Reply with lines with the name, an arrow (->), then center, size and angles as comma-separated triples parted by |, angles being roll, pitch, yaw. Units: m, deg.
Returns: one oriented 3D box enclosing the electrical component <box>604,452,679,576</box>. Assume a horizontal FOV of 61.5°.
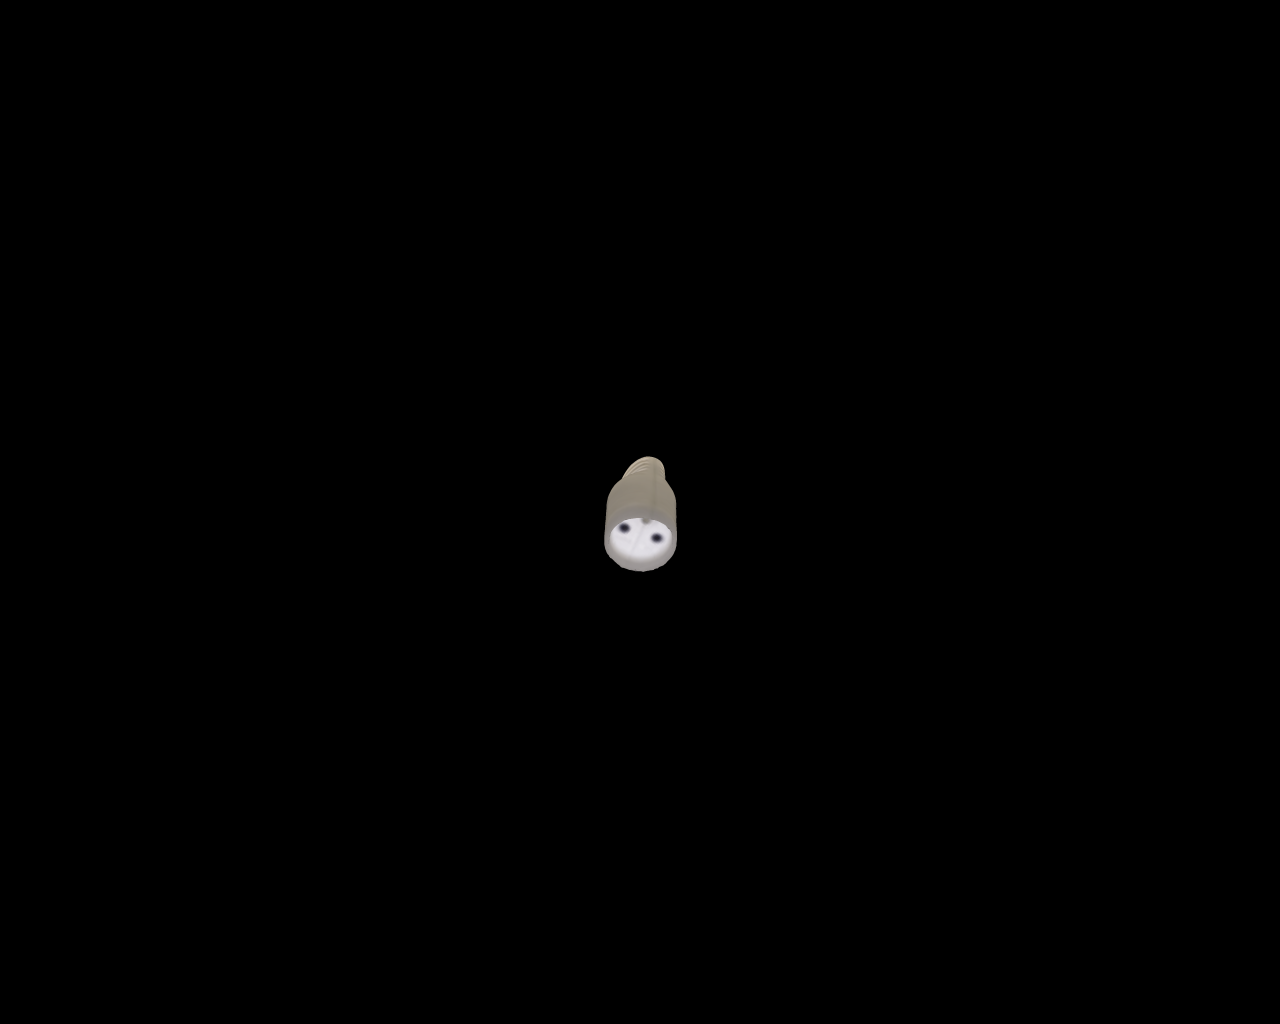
electrical component -> 0.001, -0.003, 0.650 | 0.043, 0.043, 0.081 | 0, 34, 0
